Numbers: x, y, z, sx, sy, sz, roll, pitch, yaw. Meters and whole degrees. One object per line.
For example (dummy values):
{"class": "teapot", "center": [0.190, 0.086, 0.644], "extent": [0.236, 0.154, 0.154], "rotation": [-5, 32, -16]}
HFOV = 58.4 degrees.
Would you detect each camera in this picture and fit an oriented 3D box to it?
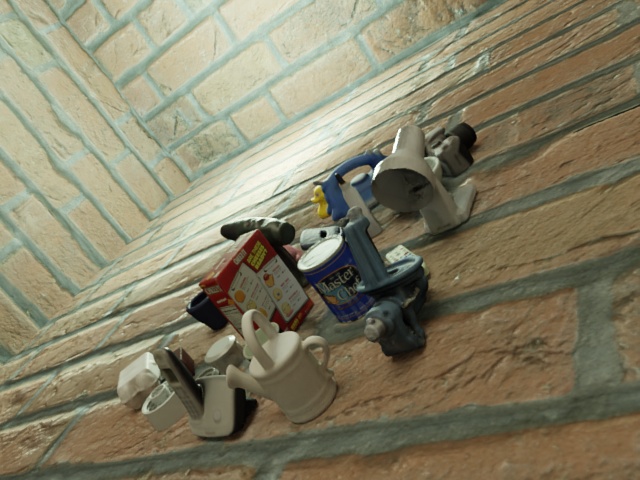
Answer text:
{"class": "camera", "center": [0.321, -0.235, 1.407], "extent": [0.137, 0.101, 0.143], "rotation": [-39, 20, -8]}

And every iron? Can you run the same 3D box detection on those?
{"class": "iron", "center": [0.111, -0.165, 1.535], "extent": [0.258, 0.142, 0.118], "rotation": [-36, 20, 0]}

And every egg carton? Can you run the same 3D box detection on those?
{"class": "egg carton", "center": [-0.432, 0.340, 1.388], "extent": [0.107, 0.069, 0.150], "rotation": [-38, 20, -5]}

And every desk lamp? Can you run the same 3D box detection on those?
{"class": "desk lamp", "center": [0.205, -0.114, 1.151], "extent": [0.117, 0.214, 0.203], "rotation": [-20, 25, 37]}

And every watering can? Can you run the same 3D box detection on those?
{"class": "watering can", "center": [-0.071, 0.199, 0.922], "extent": [0.173, 0.194, 0.100], "rotation": [-38, 20, -5]}

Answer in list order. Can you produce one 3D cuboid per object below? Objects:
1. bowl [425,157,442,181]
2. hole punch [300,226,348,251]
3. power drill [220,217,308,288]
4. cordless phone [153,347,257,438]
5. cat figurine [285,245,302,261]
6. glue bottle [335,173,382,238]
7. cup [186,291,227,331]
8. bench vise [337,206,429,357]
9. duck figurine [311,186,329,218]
{"class": "bowl", "center": [0.222, -0.118, 1.342], "extent": [0.167, 0.075, 0.167], "rotation": [-31, 20, 13]}
{"class": "hole punch", "center": [0.013, 0.005, 1.383], "extent": [0.101, 0.091, 0.108], "rotation": [-31, 20, 14]}
{"class": "power drill", "center": [-0.121, 0.031, 1.370], "extent": [0.228, 0.209, 0.076], "rotation": [-13, 30, 48]}
{"class": "cordless phone", "center": [-0.217, 0.265, 1.026], "extent": [0.147, 0.185, 0.094], "rotation": [-19, 26, 40]}
{"class": "cat figurine", "center": [-0.122, 0.037, 1.494], "extent": [0.067, 0.118, 0.128], "rotation": [-14, 29, 46]}
{"class": "glue bottle", "center": [0.085, -0.088, 1.352], "extent": [0.037, 0.173, 0.078], "rotation": [-33, 20, 9]}
{"class": "cup", "center": [-0.265, 0.175, 1.450], "extent": [0.117, 0.095, 0.091], "rotation": [-32, 20, 12]}
{"class": "bench vise", "center": [0.104, 0.059, 0.911], "extent": [0.121, 0.220, 0.207], "rotation": [-30, 20, 15]}
{"class": "duck figurine", "center": [0.022, -0.126, 1.676], "extent": [0.104, 0.086, 0.077], "rotation": [-36, 20, 1]}
